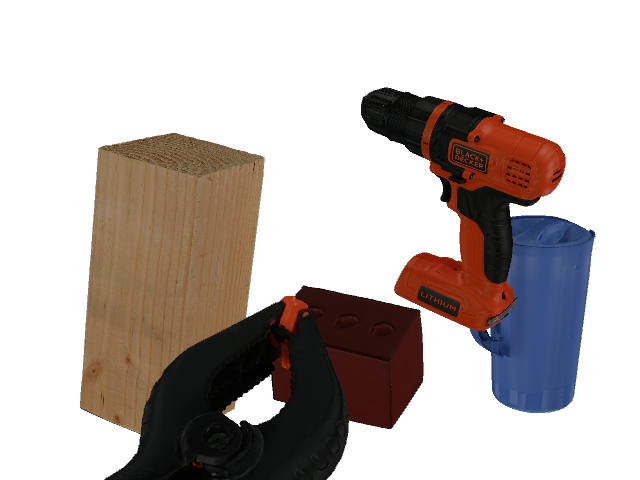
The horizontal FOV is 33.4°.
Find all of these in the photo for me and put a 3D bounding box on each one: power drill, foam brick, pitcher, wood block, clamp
[{"bbox_3d":[0.108,-0.028,0.907,0.185,0.188,0.057,25,41,31],"label":"power drill"},{"bbox_3d":[0.015,0.067,0.621,0.078,0.051,0.052,11,31,22],"label":"foam brick"},{"bbox_3d":[0.271,0.097,1.381,0.149,0.243,0.144,5,19,16],"label":"pitcher"},{"bbox_3d":[-0.111,0.033,0.798,0.090,0.206,0.090,17,20,26],"label":"wood block"},{"bbox_3d":[-0.030,0.090,0.388,0.120,0.039,0.171,24,49,17],"label":"clamp"}]
